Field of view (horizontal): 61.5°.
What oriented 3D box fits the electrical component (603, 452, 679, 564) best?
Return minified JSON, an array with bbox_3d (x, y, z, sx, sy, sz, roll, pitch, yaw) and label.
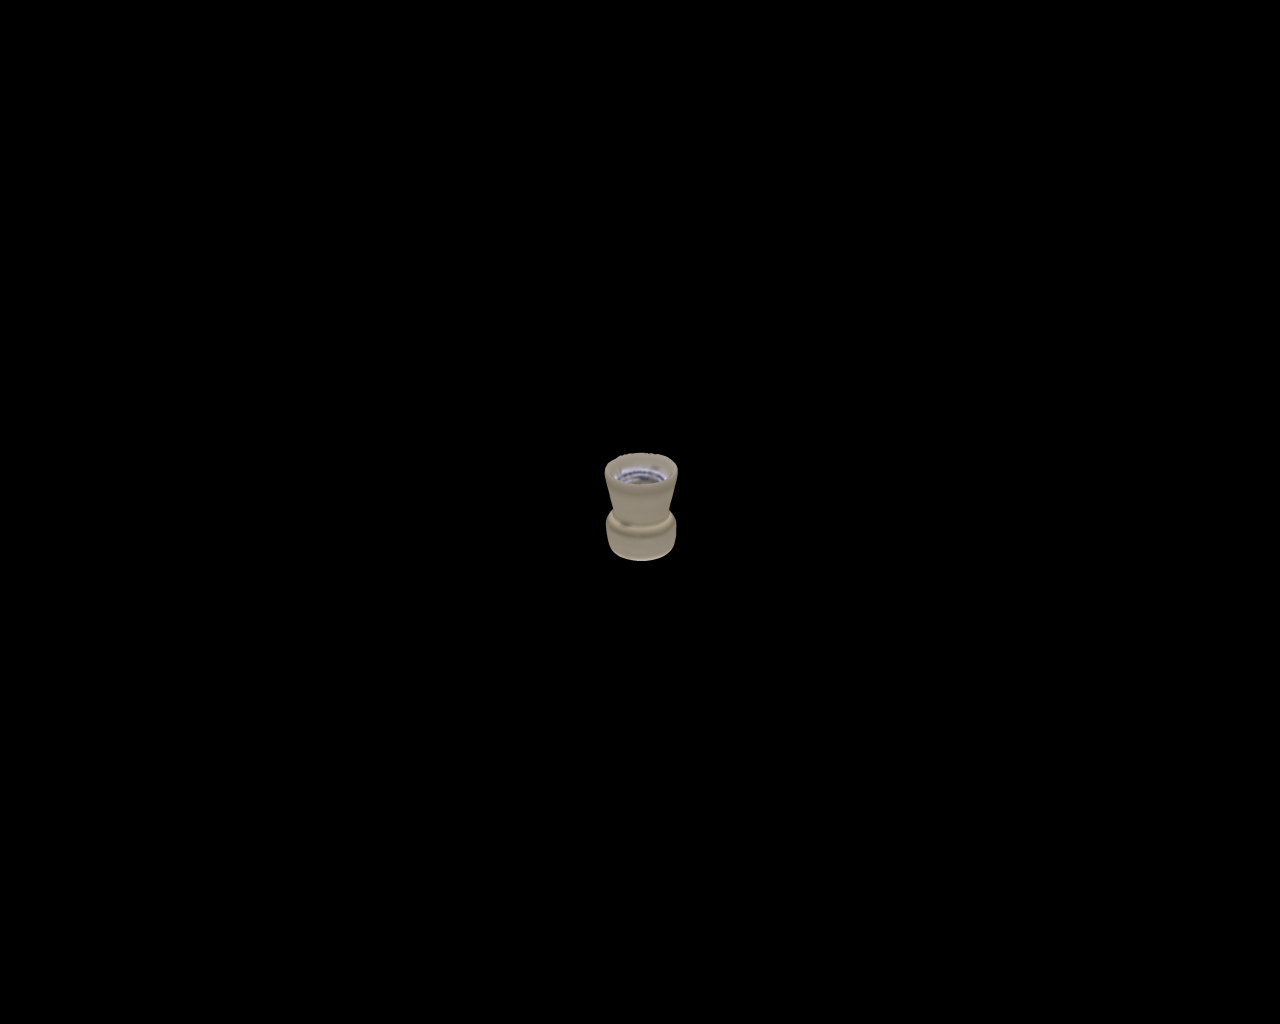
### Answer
[{"bbox_3d":[0.001,-0.003,0.650,0.045,0.055,0.045,0,29,0],"label":"electrical component"}]
